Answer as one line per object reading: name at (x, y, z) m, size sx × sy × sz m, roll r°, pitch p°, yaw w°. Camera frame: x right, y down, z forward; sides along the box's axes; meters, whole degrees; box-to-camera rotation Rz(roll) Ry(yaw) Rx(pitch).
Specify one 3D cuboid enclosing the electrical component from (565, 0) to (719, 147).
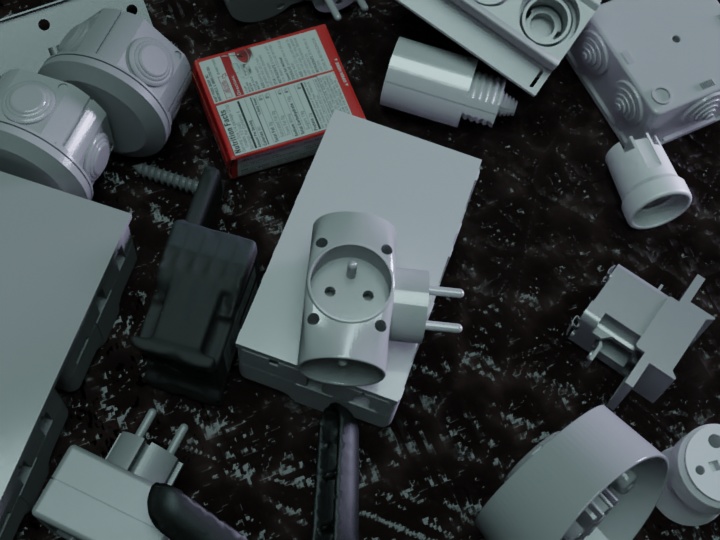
electrical component at (0.192, -0.133, 0.680) m, size 0.100 × 0.048 × 0.099 m, roll -23°, pitch 71°, yaw -14°

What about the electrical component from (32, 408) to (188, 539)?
electrical component at (-0.116, 0.108, 0.550) m, size 0.066 × 0.047 × 0.076 m, roll 25°, pitch 67°, yaw 6°

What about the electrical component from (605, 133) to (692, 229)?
electrical component at (0.173, -0.054, 0.650) m, size 0.040 × 0.040 × 0.046 m, roll -12°, pitch 62°, yaw -10°

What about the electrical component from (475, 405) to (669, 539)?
electrical component at (0.108, 0.118, 0.541) m, size 0.099 × 0.099 × 0.064 m, roll -35°, pitch 68°, yaw -18°

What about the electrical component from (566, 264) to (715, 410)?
electrical component at (0.156, 0.034, 0.609) m, size 0.064 × 0.042 × 0.081 m, roll 35°, pitch 68°, yaw 12°

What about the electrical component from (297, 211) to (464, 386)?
electrical component at (0.012, 0.016, 0.533) m, size 0.079 × 0.044 × 0.077 m, roll 6°, pitch 66°, yaw -2°

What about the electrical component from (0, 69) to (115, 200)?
electrical component at (-0.181, -0.070, 0.605) m, size 0.080 × 0.080 × 0.051 m, roll 20°, pitch 61°, yaw 4°

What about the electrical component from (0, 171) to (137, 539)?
electrical component at (-0.202, 0.046, 0.563) m, size 0.105 × 0.060 × 0.186 m, roll 18°, pitch 67°, yaw 3°

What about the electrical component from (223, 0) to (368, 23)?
electrical component at (-0.020, -0.190, 0.685) m, size 0.138 × 0.052 × 0.073 m, roll -23°, pitch 70°, yaw -14°

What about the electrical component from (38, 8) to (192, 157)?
electrical component at (-0.142, -0.107, 0.625) m, size 0.080 × 0.080 × 0.051 m, roll 20°, pitch 61°, yaw 4°

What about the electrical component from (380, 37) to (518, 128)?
electrical component at (0.057, -0.111, 0.662) m, size 0.081 × 0.043 × 0.043 m, roll 17°, pitch 66°, yaw 3°

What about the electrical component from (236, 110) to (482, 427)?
electrical component at (0.000, 0.000, 0.599) m, size 0.089 × 0.061 × 0.150 m, roll 19°, pitch 66°, yaw 4°

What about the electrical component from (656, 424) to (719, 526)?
electrical component at (0.183, 0.109, 0.571) m, size 0.045 × 0.055 × 0.045 m, roll 2°, pitch 67°, yaw -4°

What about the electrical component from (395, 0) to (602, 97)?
electrical component at (0.076, -0.169, 0.646) m, size 0.121 × 0.063 × 0.078 m, roll 35°, pitch 90°, yaw 0°
